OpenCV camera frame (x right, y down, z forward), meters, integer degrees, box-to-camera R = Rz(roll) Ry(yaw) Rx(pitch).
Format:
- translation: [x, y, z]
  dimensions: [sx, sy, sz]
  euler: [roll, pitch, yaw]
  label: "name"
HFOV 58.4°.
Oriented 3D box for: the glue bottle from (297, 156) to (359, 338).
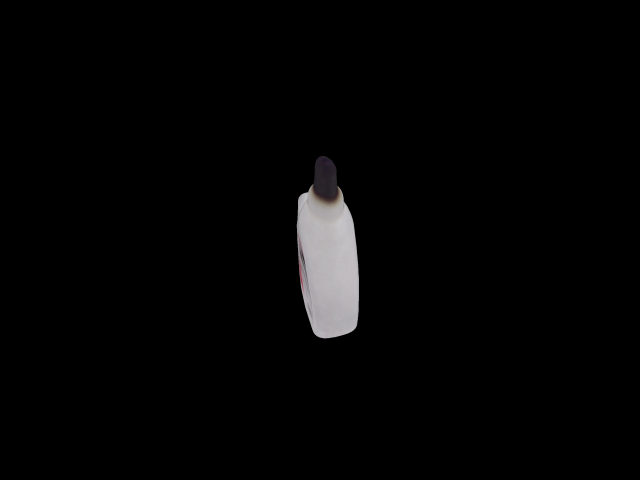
- translation: [0.004, 0.001, 0.400]
  dimensions: [0.037, 0.173, 0.078]
  euler: [-14, 57, -8]
  label: "glue bottle"
